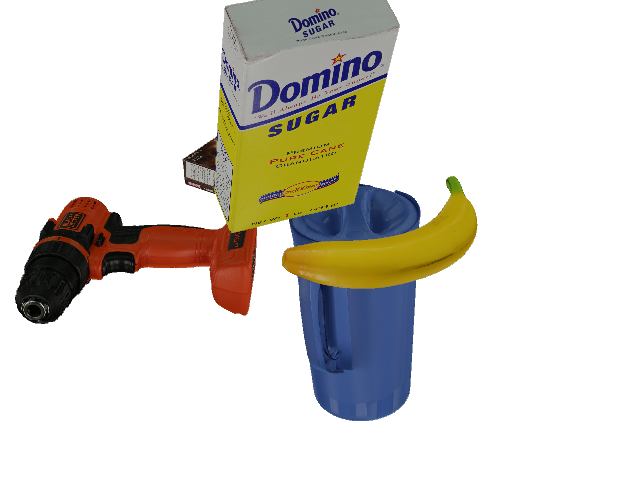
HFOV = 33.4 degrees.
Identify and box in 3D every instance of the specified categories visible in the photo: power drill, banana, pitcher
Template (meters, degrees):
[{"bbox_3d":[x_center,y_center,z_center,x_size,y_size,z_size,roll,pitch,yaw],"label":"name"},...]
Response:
[{"bbox_3d":[-0.150,0.020,0.904,0.187,0.057,0.184,6,28,0],"label":"power drill"},{"bbox_3d":[0.061,0.004,0.826,0.197,0.037,0.070,-22,45,-38],"label":"banana"},{"bbox_3d":[0.035,0.074,1.126,0.149,0.243,0.145,-13,31,-15],"label":"pitcher"}]

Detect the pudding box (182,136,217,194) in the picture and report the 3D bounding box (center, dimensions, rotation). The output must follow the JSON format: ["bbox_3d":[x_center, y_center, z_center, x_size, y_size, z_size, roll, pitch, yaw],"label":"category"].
[{"bbox_3d":[-0.098,-0.093,1.287,0.090,0.039,0.113,18,38,24],"label":"pudding box"}]

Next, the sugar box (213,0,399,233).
[{"bbox_3d":[-0.014,-0.076,0.653,0.093,0.048,0.176,-15,-26,-16],"label":"sugar box"}]
